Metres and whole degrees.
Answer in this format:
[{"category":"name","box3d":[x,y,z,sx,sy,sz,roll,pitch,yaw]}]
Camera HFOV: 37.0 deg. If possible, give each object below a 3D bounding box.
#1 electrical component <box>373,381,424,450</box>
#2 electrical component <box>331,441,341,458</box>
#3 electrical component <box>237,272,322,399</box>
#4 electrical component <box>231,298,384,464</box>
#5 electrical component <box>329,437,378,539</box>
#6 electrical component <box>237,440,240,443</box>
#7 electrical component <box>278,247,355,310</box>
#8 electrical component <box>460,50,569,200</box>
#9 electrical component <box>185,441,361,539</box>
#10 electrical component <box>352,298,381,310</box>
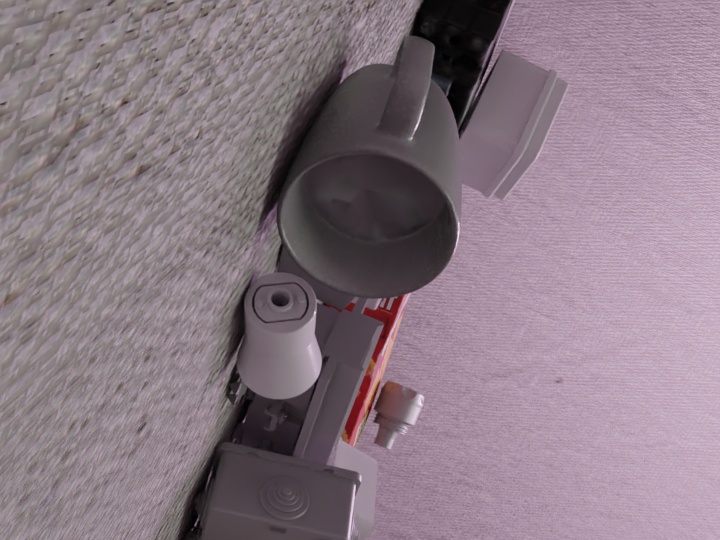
[{"category":"electrical component","box3d":[0.033,0.142,1.040,0.043,0.043,0.062,81,32,-83]},{"category":"electrical component","box3d":[-0.064,0.150,0.780,0.096,0.061,0.061,-59,176,-5]},{"category":"electrical component","box3d":[-0.040,0.031,0.535,0.065,0.044,0.044,98,15,-57]},{"category":"electrical component","box3d":[-0.036,0.076,0.673,0.078,0.063,0.121,-63,174,-48]},{"category":"electrical component","box3d":[-0.045,0.190,0.868,0.113,0.057,0.078,-39,-151,33]},{"category":"electrical component","box3d":[-0.073,0.148,0.727,0.062,0.048,0.048,-61,177,12]},{"category":"electrical component","box3d":[-0.010,-0.030,0.604,0.099,0.064,0.099,-57,-173,11]},{"category":"electrical component","box3d":[0.113,-0.111,0.849,0.113,0.057,0.078,116,-1,-74]},{"category":"electrical component","box3d":[-0.053,0.158,0.654,0.048,0.100,0.099,-82,-172,-48]},{"category":"electrical component","box3d":[0.000,0.000,0.842,0.055,0.047,0.055,23,90,-86]}]
